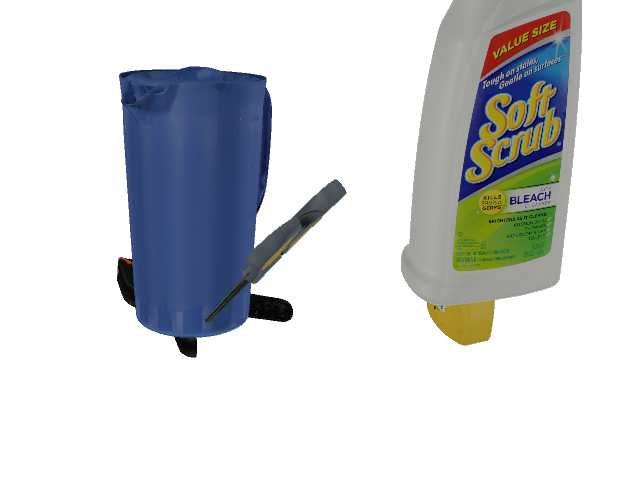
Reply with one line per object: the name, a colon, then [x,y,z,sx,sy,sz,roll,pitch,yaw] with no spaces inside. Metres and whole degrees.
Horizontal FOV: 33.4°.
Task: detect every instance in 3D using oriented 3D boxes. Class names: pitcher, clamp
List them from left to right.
clamp: [-0.158,0.067,1.180,0.210,0.036,0.164,20,22,27]
pitcher: [-0.112,-0.041,1.002,0.149,0.243,0.145,-1,14,-11]

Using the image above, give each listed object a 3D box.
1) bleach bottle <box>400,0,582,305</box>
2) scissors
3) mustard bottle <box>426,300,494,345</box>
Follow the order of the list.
bleach bottle: [0.101,-0.088,0.628,0.102,0.251,0.068,-8,28,-12]
scissors: [-0.053,0.025,0.801,0.202,0.016,0.096,-44,-3,33]
mustard bottle: [0.149,0.007,1.093,0.058,0.192,0.096,-10,37,-15]
